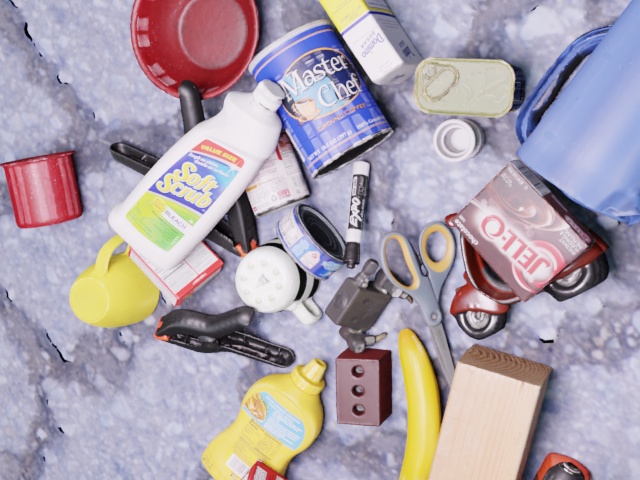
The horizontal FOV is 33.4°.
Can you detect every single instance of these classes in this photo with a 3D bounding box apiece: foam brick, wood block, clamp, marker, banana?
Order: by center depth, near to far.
[{"bbox_3d":[0.174,0.229,1.145,0.091,0.090,0.206,16,102,17],"label":"wood block"},{"bbox_3d":[0.040,-0.027,1.174,0.020,0.020,0.121,1,73,21],"label":"marker"},{"bbox_3d":[0.105,0.201,1.187,0.070,0.037,0.198,11,100,43],"label":"banana"},{"bbox_3d":[0.050,0.165,1.204,0.053,0.051,0.078,0,97,20],"label":"foam brick"},{"bbox_3d":[-0.137,-0.073,1.229,0.210,0.036,0.165,48,132,-1],"label":"clamp"},{"bbox_3d":[-0.115,0.115,1.252,0.172,0.039,0.120,-1,140,38],"label":"clamp"}]

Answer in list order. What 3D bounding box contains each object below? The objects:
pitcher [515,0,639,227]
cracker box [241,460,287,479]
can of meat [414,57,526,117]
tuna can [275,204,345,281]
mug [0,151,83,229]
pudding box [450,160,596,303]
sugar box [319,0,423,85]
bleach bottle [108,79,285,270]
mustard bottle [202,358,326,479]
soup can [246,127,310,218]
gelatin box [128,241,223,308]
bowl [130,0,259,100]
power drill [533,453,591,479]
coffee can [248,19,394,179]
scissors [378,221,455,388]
[{"bbox_3d":[0.303,-0.149,1.034,0.149,0.145,0.243,33,104,1],"label":"pitcher"},{"bbox_3d":[-0.037,0.377,1.227,0.213,0.072,0.164,36,110,-7],"label":"cracker box"},{"bbox_3d":[0.157,-0.158,1.102,0.102,0.083,0.057,6,99,20],"label":"can of meat"},{"bbox_3d":[-0.008,0.001,1.186,0.034,0.086,0.086,-41,82,19],"label":"tuna can"},{"bbox_3d":[-0.344,-0.061,1.311,0.117,0.093,0.081,2,105,52],"label":"mug"},{"bbox_3d":[0.198,-0.009,1.047,0.113,0.039,0.090,50,120,13],"label":"pudding box"},{"bbox_3d":[0.038,-0.247,1.131,0.048,0.093,0.176,-32,85,22],"label":"sugar box"},{"bbox_3d":[-0.126,-0.081,1.161,0.102,0.068,0.251,42,120,0],"label":"bleach bottle"},{"bbox_3d":[-0.052,0.214,1.245,0.096,0.058,0.192,39,109,10],"label":"mustard bottle"},{"bbox_3d":[-0.059,-0.084,1.203,0.069,0.068,0.102,-21,90,22],"label":"soup can"},{"bbox_3d":[-0.171,0.023,1.259,0.089,0.073,0.030,45,153,9],"label":"gelatin box"},{"bbox_3d":[-0.133,-0.240,1.217,0.162,0.055,0.162,3,98,21],"label":"bowl"},{"bbox_3d":[0.227,0.282,1.080,0.057,0.187,0.184,28,107,16],"label":"power drill"},{"bbox_3d":[0.001,-0.151,1.152,0.103,0.102,0.140,-32,86,21],"label":"coffee can"},{"bbox_3d":[0.134,0.066,1.171,0.096,0.016,0.201,-37,108,-12],"label":"scissors"}]
